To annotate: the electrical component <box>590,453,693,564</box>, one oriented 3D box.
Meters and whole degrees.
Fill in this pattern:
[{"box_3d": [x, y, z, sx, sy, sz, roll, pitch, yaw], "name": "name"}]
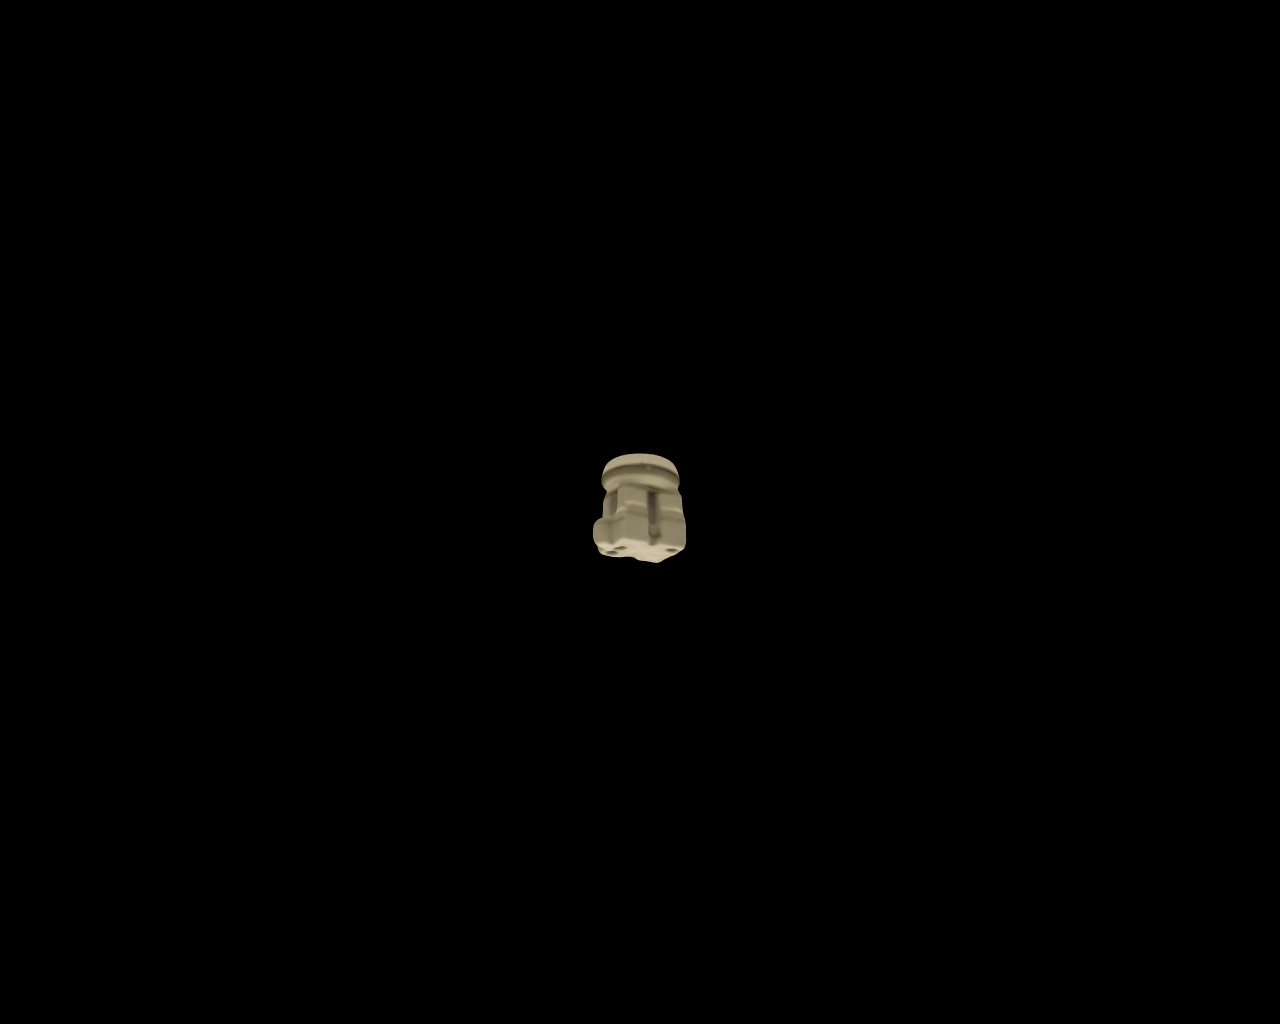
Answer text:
[{"box_3d": [0.001, -0.003, 0.650, 0.066, 0.055, 0.048, 11, -23, -27], "name": "electrical component"}]
